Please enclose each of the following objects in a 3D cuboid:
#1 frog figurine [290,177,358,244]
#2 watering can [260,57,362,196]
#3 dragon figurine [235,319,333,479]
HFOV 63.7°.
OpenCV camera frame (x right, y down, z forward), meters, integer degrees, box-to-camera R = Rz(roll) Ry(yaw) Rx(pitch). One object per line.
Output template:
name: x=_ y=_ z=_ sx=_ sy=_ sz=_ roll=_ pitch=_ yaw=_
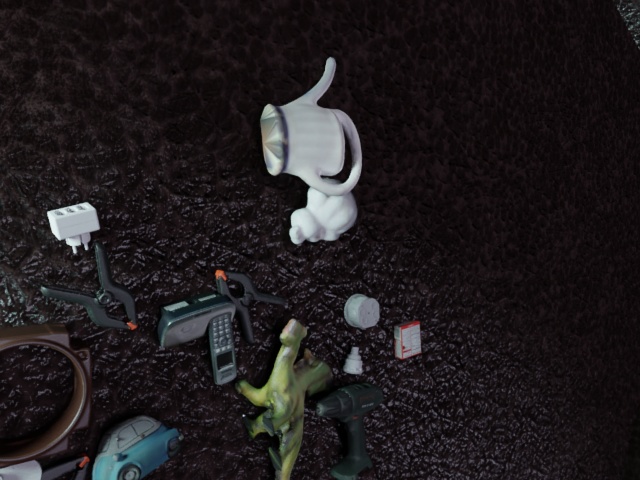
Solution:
frog figurine: x=0.003 y=-0.057 z=1.135 sx=0.162 sy=0.123 sz=0.134 roll=-38 pitch=133 yaw=-42
watering can: x=-0.024 y=-0.254 z=1.118 sx=0.225 sy=0.102 sz=0.353 roll=-2 pitch=70 yaw=-25
dragon figurine: x=-0.046 y=0.359 z=1.122 sx=0.246 sy=0.122 sz=0.404 roll=-29 pitch=117 yaw=-41
